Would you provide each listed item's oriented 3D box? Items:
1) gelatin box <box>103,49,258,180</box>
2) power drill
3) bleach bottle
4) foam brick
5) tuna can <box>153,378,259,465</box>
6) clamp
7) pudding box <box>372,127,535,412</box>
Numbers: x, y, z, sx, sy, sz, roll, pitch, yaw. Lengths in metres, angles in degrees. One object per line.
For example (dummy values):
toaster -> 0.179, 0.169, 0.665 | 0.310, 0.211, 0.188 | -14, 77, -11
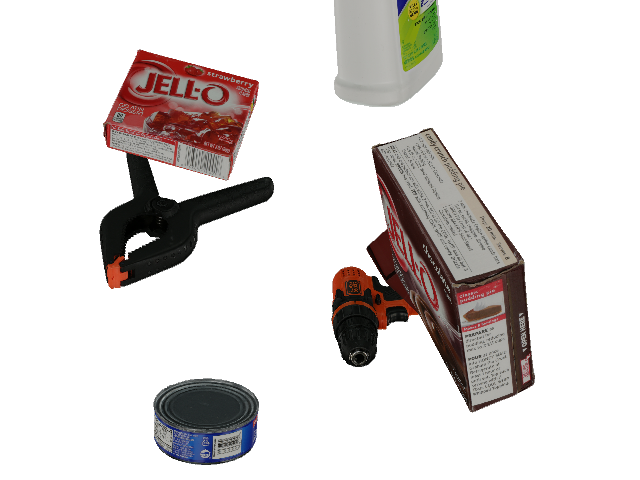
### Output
gelatin box -> -0.094, -0.087, 0.729 | 0.089, 0.073, 0.030 | 16, -37, 0
power drill -> 0.106, 0.083, 1.218 | 0.187, 0.057, 0.184 | -1, 27, -2
bleach bottle -> 0.044, -0.235, 0.804 | 0.068, 0.251, 0.102 | 13, 39, 29
foam brick -> 0.082, 0.023, 0.788 | 0.078, 0.051, 0.053 | 44, 10, -30
tuna can -> -0.094, 0.148, 0.874 | 0.086, 0.034, 0.086 | 3, 20, -1
clamp -> -0.163, -0.029, 1.056 | 0.165, 0.036, 0.209 | 20, 41, 18
pudding box -> 0.064, 0.012, 0.525 | 0.039, 0.090, 0.113 | -21, 42, -6
